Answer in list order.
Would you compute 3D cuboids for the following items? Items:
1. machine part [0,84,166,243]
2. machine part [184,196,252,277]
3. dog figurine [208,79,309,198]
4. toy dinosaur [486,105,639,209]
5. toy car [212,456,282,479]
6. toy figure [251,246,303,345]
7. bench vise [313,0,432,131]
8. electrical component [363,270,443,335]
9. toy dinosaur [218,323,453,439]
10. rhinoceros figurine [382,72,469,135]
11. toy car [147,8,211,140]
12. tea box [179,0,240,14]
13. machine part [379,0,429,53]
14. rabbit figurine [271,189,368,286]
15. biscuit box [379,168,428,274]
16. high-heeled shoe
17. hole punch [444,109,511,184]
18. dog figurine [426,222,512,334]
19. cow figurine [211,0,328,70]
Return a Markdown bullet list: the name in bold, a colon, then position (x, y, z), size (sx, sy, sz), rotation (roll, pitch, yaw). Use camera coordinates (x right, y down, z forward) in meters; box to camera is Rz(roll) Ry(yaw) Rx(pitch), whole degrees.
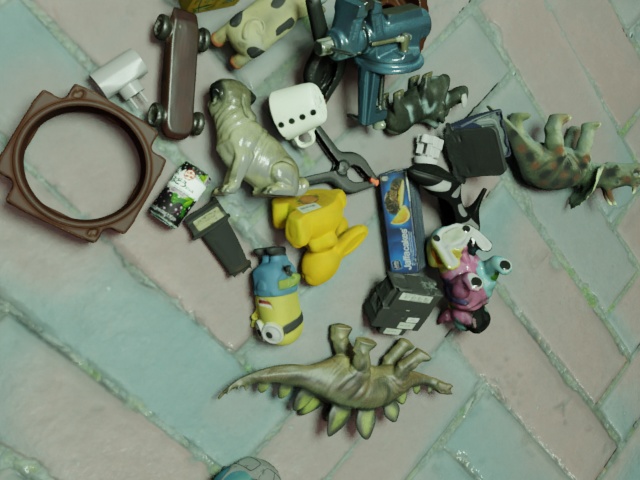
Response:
- **machine part**: position (-0.352, -0.112, 0.804), size (0.201, 0.087, 0.201), rotation (31, 82, -25)
- **machine part**: position (-0.170, 0.001, 0.925), size (0.084, 0.039, 0.138), rotation (-41, 108, -24)
- **dog figurine**: position (-0.101, -0.167, 0.893), size (0.172, 0.121, 0.190), rotation (2, 91, -29)
- **toy dinosaur**: position (0.508, -0.171, 1.173), size (0.405, 0.131, 0.192), rotation (5, 93, -18)
- **toy car**: position (-0.118, 0.446, 0.961), size (0.161, 0.109, 0.103), rotation (44, 59, -30)
- **toy figure**: position (-0.073, 0.099, 0.954), size (0.089, 0.082, 0.180), rotation (-4, 95, -23)
- **bench vise**: position (0.089, -0.288, 0.903), size (0.224, 0.129, 0.240), rotation (-33, 140, -33)
- **electrical component**: position (0.154, 0.127, 1.045), size (0.115, 0.058, 0.134), rotation (13, 126, -24)
- **toy dinosaur**: position (0.051, 0.267, 1.017), size (0.471, 0.105, 0.198), rotation (15, 93, -20)
- **rhinoceros figurine**: position (0.206, -0.266, 1.044), size (0.190, 0.073, 0.112), rotation (-26, 104, -19)
- **toy car**: position (-0.227, -0.262, 0.860), size (0.089, 0.053, 0.202), rotation (0, 95, -41)
- **tea box**: position (-0.158, -0.404, 0.813), size (0.098, 0.170, 0.068), rotation (-21, 102, -20)
- **machine part**: position (0.120, -0.409, 1.000), size (0.179, 0.056, 0.179), rotation (-3, 98, -24)
- **rabbit figurine**: position (-0.002, -0.003, 0.974), size (0.162, 0.122, 0.173), rotation (-22, 118, -30)
- **biscuit box**: position (0.164, -0.036, 1.045), size (0.063, 0.059, 0.202), rotation (-25, 109, -59)
- **high-heeled shoe**: position (0.235, -0.062, 1.063), size (0.248, 0.086, 0.145), rotation (13, 114, -33)
- **hole punch**: position (0.320, -0.193, 1.083), size (0.092, 0.116, 0.142), rotation (-55, 132, -39)
- **dog figurine**: position (0.278, 0.088, 1.081), size (0.108, 0.219, 0.192), rotation (-30, 64, -21)
- **cow figurine**: position (-0.072, -0.369, 0.876), size (0.195, 0.127, 0.085), rotation (-48, 115, -27)
